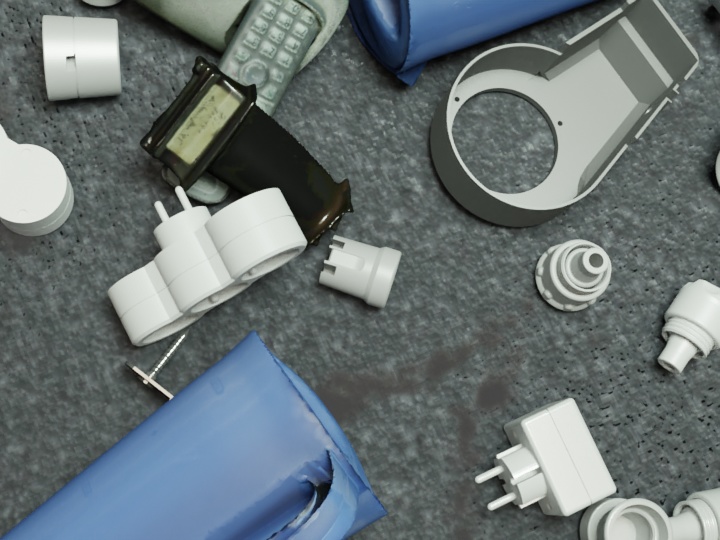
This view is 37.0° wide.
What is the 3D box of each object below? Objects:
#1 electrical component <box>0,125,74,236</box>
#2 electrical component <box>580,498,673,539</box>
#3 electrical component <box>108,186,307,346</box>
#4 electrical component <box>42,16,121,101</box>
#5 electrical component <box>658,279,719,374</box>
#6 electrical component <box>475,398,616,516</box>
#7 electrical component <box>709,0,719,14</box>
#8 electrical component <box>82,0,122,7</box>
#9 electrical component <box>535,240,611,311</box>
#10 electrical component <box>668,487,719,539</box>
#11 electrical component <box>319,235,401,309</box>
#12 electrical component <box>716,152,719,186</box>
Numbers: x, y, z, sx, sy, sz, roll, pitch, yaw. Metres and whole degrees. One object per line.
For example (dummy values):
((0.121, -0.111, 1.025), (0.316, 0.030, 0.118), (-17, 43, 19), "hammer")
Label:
((-0.249, -0.076, 0.679), (0.138, 0.073, 0.052), (30, 76, -1), "electrical component")
((0.170, 0.170, 0.693), (0.045, 0.055, 0.045), (1, 78, -7), "electrical component")
((-0.104, -0.015, 0.669), (0.138, 0.052, 0.073), (-31, 82, 26), "electrical component")
((-0.183, -0.140, 0.712), (0.047, 0.055, 0.055), (-3, 79, -12), "electrical component")
((0.227, 0.041, 0.734), (0.043, 0.043, 0.062), (37, 78, 1), "electrical component")
((0.113, 0.129, 0.698), (0.077, 0.047, 0.065), (-23, 82, -11), "electrical component")
((0.299, -0.216, 0.766), (0.108, 0.108, 0.060), (-38, 80, -13), "electrical component")
((-0.173, -0.211, 0.718), (0.040, 0.078, 0.040), (6, 63, -12), "electrical component")
((0.148, 0.000, 0.722), (0.048, 0.062, 0.048), (2, 78, -7), "electrical component")
((0.225, 0.167, 0.704), (0.062, 0.043, 0.043), (-5, 79, -20), "electrical component")
((0.000, 0.000, 0.715), (0.046, 0.040, 0.040), (18, 77, 3), "electrical component")
((0.303, -0.081, 0.744), (0.099, 0.099, 0.064), (27, 70, -1), "electrical component")
